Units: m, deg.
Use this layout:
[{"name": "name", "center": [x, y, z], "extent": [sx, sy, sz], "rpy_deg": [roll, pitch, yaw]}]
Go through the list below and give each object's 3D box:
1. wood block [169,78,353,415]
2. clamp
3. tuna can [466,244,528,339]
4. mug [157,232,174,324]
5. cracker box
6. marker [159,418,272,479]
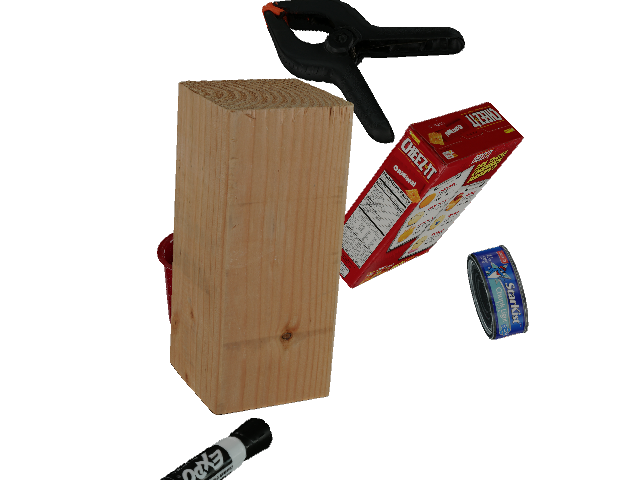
[{"name": "wood block", "center": [-0.044, 0.001, 0.722], "extent": [0.090, 0.206, 0.090], "rpy_deg": [-6, 21, -27]}, {"name": "clamp", "center": [0.031, -0.162, 0.890], "extent": [0.172, 0.120, 0.039], "rpy_deg": [39, -23, 22]}, {"name": "tuna can", "center": [0.166, 0.049, 1.005], "extent": [0.033, 0.086, 0.086], "rpy_deg": [-14, 1, -2]}, {"name": "mug", "center": [-0.098, 0.047, 0.998], "extent": [0.093, 0.081, 0.117], "rpy_deg": [-18, 35, -28]}, {"name": "cracker box", "center": [0.114, -0.054, 1.238], "extent": [0.163, 0.072, 0.214], "rpy_deg": [-22, -25, -47]}, {"name": "marker", "center": [-0.062, 0.119, 0.539], "extent": [0.020, 0.020, 0.120], "rpy_deg": [0, 14, 32]}]
